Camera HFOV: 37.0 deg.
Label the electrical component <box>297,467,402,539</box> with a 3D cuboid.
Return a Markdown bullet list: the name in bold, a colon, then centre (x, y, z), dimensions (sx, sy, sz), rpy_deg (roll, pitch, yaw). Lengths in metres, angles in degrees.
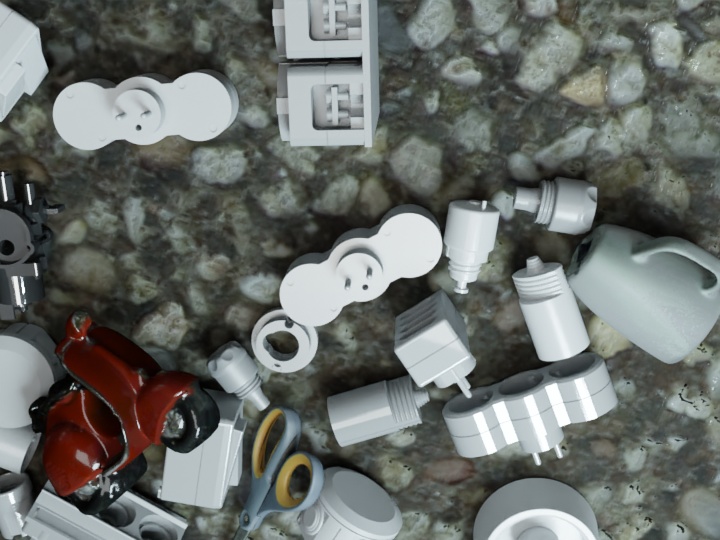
- **electrical component**: centre (-0.009, 0.208, 0.900), dimensions (0.080, 0.080, 0.051), rpy_deg (30, 109, -5)

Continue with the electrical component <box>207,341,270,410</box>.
- **electrical component**: centre (-0.098, 0.091, 0.896), dimensions (0.035, 0.035, 0.061), rpy_deg (-35, 103, 11)

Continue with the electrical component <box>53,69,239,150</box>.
- **electrical component**: centre (-0.166, -0.121, 0.821), dimensions (0.138, 0.073, 0.052), rpy_deg (-4, 105, 4)

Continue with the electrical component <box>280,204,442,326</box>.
- **electrical component**: centre (0.000, 0.000, 0.846), dimensions (0.138, 0.073, 0.052), rpy_deg (-27, 102, 9)

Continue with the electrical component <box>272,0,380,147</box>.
- **electrical component**: centre (-0.020, -0.151, 0.748), dimensions (0.060, 0.186, 0.105), rpy_deg (-1, 105, 3)

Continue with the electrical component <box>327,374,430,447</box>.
- **electrical component**: centre (0.018, 0.115, 0.892), dimensions (0.081, 0.043, 0.043), rpy_deg (-17, 104, 7)

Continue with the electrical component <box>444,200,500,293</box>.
- **electrical component**: centre (0.086, -0.020, 0.854), dimensions (0.040, 0.040, 0.078), rpy_deg (8, 106, 0)

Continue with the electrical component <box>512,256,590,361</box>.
- **electrical component**: centre (0.151, 0.027, 0.863), dimensions (0.043, 0.043, 0.081), rpy_deg (-20, 103, 8)

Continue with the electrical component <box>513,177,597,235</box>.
- **electrical component**: centre (0.152, -0.052, 0.842), dimensions (0.062, 0.043, 0.043), rpy_deg (9, 105, 1)

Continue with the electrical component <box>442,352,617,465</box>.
- **electrical component**: centre (0.145, 0.126, 0.884), dimensions (0.138, 0.052, 0.073), rpy_deg (-20, 103, 7)

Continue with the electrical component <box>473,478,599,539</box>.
- **electrical component**: centre (0.152, 0.238, 0.910), dimensions (0.108, 0.060, 0.108), rpy_deg (1, 105, 3)

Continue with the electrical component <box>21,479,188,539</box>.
- **electrical component**: centre (-0.219, 0.220, 0.914), dimensions (0.121, 0.078, 0.063), rpy_deg (31, 121, -8)

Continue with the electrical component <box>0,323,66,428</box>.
- **electrical component**: centre (-0.287, 0.086, 0.894), dimensions (0.080, 0.051, 0.080), rpy_deg (1, 105, 2)

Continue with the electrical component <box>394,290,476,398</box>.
- **electrical component**: centre (0.067, 0.068, 0.857), dimensions (0.047, 0.083, 0.075), rpy_deg (-32, 101, 11)

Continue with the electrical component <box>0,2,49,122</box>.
- **electrical component**: centre (-0.276, -0.156, 0.811), dimensions (0.061, 0.096, 0.061), rpy_deg (33, 75, -6)

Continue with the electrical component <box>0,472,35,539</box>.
- **electrical component**: centre (-0.301, 0.204, 0.934), dimensions (0.040, 0.040, 0.046), rpy_deg (-10, 110, 5)

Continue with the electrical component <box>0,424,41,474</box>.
- **electrical component**: centre (-0.318, 0.139, 0.914), dimensions (0.081, 0.043, 0.043), rpy_deg (22, 105, -3)

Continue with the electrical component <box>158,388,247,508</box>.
- **electrical component**: centre (-0.129, 0.154, 0.900), dimensions (0.061, 0.061, 0.096), rpy_deg (10, 105, 0)
